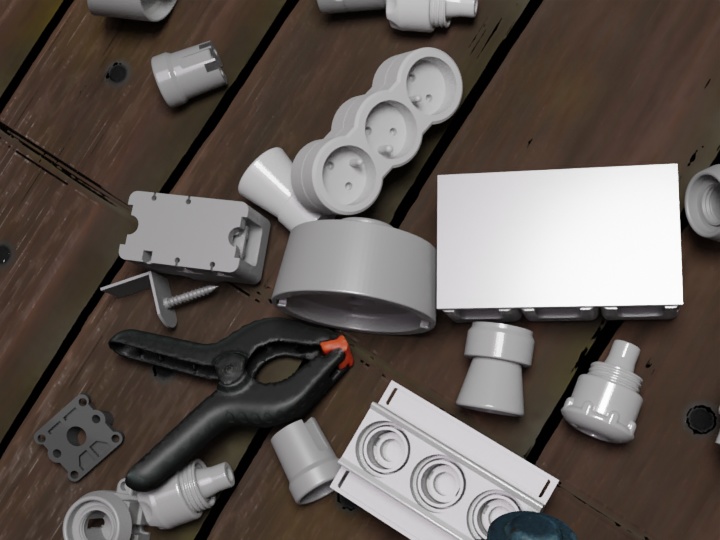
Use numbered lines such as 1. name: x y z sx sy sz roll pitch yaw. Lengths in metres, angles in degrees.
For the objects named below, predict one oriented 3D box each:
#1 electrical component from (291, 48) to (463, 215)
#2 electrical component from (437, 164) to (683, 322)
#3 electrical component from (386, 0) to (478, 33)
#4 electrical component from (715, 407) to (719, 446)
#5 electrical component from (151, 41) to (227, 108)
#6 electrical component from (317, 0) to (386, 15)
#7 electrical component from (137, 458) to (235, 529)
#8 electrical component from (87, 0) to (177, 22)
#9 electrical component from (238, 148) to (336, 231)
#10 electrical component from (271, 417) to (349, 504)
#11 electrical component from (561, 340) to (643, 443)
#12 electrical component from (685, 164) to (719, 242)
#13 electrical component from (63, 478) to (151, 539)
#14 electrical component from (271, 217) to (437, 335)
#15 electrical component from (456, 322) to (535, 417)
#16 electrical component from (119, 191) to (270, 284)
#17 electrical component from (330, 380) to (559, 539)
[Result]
1. electrical component: 0.004 -0.095 0.745 0.138 0.074 0.052 -49 111 -16
2. electrical component: 0.129 -0.014 0.697 0.150 0.062 0.089 -2 79 14
3. electrical component: 0.052 -0.190 0.762 0.062 0.043 0.043 8 81 14
4. electrical component: 0.236 0.091 0.641 0.044 0.077 0.079 21 85 17
5. electrical component: -0.127 -0.147 0.801 0.046 0.040 0.040 -19 75 4
6. electrical component: -0.004 -0.213 0.776 0.047 0.055 0.055 1 79 10
7. electrical component: -0.117 0.150 0.736 0.062 0.043 0.043 -21 75 8
8. electrical component: -0.169 -0.234 0.801 0.064 0.099 0.099 15 83 10
9. electrical component: -0.048 -0.050 0.761 0.065 0.044 0.044 43 91 13
10. electrical component: -0.035 0.127 0.722 0.040 0.040 0.046 -32 68 6
11. electrical component: 0.159 0.076 0.682 0.048 0.048 0.062 20 78 17
12. electrical component: 0.239 -0.043 0.672 0.055 0.066 0.048 -4 75 -21
13. electrical component: -0.172 0.176 0.738 0.048 0.055 0.066 5 80 15
14. electrical component: 0.000 0.000 0.706 0.108 0.108 0.060 5 74 15
15. electrical component: 0.089 0.065 0.700 0.045 0.045 0.055 8 81 15
16. electrical component: -0.115 -0.022 0.763 0.089 0.056 0.050 7 81 15
17. electrical component: 0.055 0.136 0.685 0.121 0.063 0.078 30 87 18
